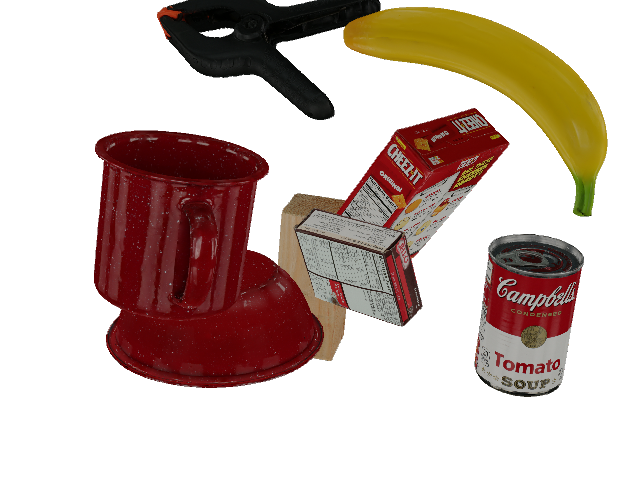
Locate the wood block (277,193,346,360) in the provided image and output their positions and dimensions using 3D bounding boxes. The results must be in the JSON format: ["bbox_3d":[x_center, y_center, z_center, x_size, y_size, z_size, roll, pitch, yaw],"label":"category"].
[{"bbox_3d":[-0.009,0.050,1.483,0.090,0.206,0.090,9,22,9],"label":"wood block"}]

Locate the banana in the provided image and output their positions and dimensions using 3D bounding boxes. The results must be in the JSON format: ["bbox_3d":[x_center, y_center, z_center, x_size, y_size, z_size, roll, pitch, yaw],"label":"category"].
[{"bbox_3d":[0.104,-0.099,0.655,0.198,0.069,0.037,39,-1,19],"label":"banana"}]

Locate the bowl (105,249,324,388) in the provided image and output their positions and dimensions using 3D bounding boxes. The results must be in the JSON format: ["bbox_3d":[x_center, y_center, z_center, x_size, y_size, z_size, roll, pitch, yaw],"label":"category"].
[{"bbox_3d":[-0.077,0.046,0.785,0.162,0.055,0.162,1,21,-1],"label":"bowl"}]

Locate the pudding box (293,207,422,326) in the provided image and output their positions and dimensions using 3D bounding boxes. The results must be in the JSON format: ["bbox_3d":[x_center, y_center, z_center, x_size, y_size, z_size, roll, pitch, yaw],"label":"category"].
[{"bbox_3d":[0.035,0.024,1.003,0.114,0.090,0.039,15,45,37],"label":"pudding box"}]

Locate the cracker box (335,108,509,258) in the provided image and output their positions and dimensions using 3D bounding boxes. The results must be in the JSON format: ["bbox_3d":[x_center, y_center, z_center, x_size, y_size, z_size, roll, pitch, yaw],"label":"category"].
[{"bbox_3d":[0.098,-0.048,1.240,0.163,0.072,0.214,-22,-25,-47],"label":"cracker box"}]

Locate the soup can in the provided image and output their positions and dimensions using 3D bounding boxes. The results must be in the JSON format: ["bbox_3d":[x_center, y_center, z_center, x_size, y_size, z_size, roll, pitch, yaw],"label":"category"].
[{"bbox_3d":[0.152,0.055,0.786,0.068,0.102,0.068,3,24,-1],"label":"soup can"}]

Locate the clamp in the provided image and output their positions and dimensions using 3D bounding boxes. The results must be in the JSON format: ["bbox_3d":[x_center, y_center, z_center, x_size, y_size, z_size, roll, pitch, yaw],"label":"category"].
[{"bbox_3d":[-0.040,-0.162,0.824,0.172,0.120,0.039,23,-32,20],"label":"clamp"}]

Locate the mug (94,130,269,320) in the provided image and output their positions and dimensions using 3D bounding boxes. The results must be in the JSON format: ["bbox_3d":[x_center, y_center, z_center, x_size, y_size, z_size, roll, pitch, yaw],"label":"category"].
[{"bbox_3d":[-0.075,-0.004,0.571,0.093,0.081,0.117,1,21,-23],"label":"mug"}]
